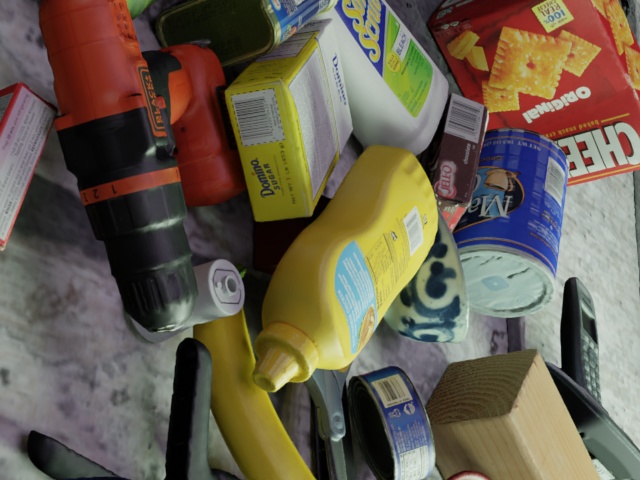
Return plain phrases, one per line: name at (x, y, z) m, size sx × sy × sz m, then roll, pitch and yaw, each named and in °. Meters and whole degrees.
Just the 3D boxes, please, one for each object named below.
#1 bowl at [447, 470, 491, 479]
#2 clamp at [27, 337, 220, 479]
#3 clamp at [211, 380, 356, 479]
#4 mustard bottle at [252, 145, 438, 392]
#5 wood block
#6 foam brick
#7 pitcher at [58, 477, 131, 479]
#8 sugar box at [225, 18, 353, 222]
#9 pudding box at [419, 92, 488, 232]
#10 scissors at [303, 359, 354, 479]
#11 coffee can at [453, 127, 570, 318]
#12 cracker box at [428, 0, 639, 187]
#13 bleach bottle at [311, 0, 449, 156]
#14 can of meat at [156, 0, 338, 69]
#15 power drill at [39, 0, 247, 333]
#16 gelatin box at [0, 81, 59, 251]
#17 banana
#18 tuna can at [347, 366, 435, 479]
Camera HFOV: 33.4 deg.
bowl at (0.101, 0.262, 0.824) m, size 0.161 × 0.055 × 0.162 m, roll 21°, pitch 62°, yaw -48°
clamp at (-0.082, 0.146, 0.626) m, size 0.120 × 0.039 × 0.171 m, roll -38°, pitch 113°, yaw -26°
clamp at (0.011, 0.194, 0.746) m, size 0.210 × 0.036 × 0.164 m, roll 59°, pitch 40°, yaw -15°
mustard bottle at (0.013, 0.027, 0.701) m, size 0.191 × 0.058 × 0.096 m, roll -52°, pitch 142°, yaw -38°
wood block at (0.176, 0.207, 0.913) m, size 0.206 × 0.090 × 0.090 m, roll 62°, pitch 38°, yaw -18°
foam brick at (-0.005, 0.001, 0.777) m, size 0.078 × 0.051 × 0.053 m, roll 21°, pitch 63°, yaw -47°
pitcher at (-0.132, 0.233, 0.484) m, size 0.148 × 0.145 × 0.243 m, roll -5°, pitch 86°, yaw -40°
sugar box at (-0.017, -0.089, 0.745) m, size 0.176 × 0.048 × 0.093 m, roll -70°, pitch 151°, yaw -65°
pudding box at (0.105, -0.053, 0.908) m, size 0.039 × 0.090 × 0.113 m, roll 20°, pitch 56°, yaw -3°
scissors at (-0.004, 0.112, 0.722) m, size 0.096 × 0.016 × 0.201 m, roll 34°, pitch 48°, yaw -41°
coffee can at (0.167, -0.016, 0.964) m, size 0.102 × 0.103 × 0.140 m, roll 44°, pitch 47°, yaw -35°
cracker box at (0.225, -0.157, 1.035) m, size 0.213 × 0.164 × 0.072 m, roll 59°, pitch 42°, yaw -21°
bleach bottle at (0.005, -0.178, 0.843) m, size 0.250 × 0.068 × 0.102 m, roll 47°, pitch 47°, yaw -29°
can of meat at (-0.051, -0.158, 0.730) m, size 0.083 × 0.102 × 0.057 m, roll -48°, pitch 117°, yaw -46°
power drill at (-0.090, -0.049, 0.616) m, size 0.187 × 0.057 × 0.184 m, roll -41°, pitch 119°, yaw -80°
gelatin box at (-0.178, -0.030, 0.543) m, size 0.030 × 0.073 × 0.089 m, roll 40°, pitch 49°, yaw -39°
banana at (-0.041, 0.100, 0.678) m, size 0.069 × 0.037 × 0.198 m, roll -1°, pitch 64°, yaw -43°
tuna can at (0.051, 0.136, 0.775) m, size 0.033 × 0.086 × 0.086 m, roll -15°, pitch 91°, yaw -15°
